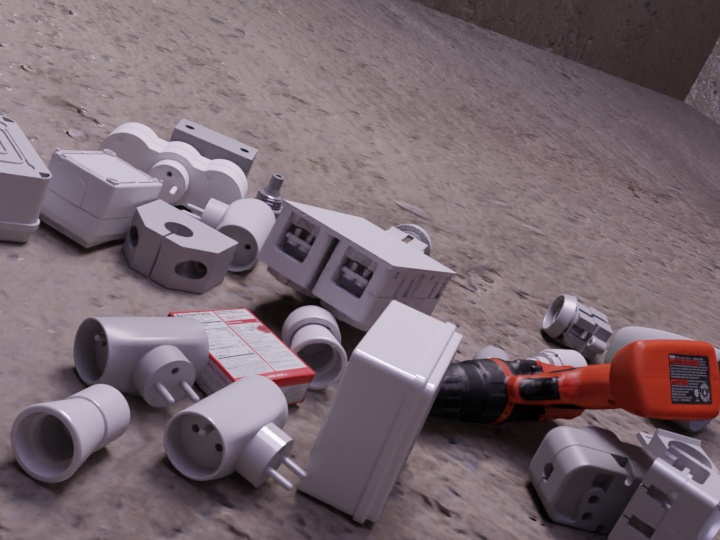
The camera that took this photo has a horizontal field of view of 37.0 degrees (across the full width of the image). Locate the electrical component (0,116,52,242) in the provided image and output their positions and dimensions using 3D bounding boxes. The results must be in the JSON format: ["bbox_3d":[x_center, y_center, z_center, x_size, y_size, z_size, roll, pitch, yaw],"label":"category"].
[{"bbox_3d":[-0.294,-0.074,0.824,0.078,0.057,0.113,6,28,-39],"label":"electrical component"}]

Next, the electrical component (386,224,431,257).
[{"bbox_3d":[0.043,-0.018,1.073,0.066,0.048,0.055,29,29,11],"label":"electrical component"}]

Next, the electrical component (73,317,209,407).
[{"bbox_3d":[-0.132,0.062,0.693,0.077,0.044,0.079,2,30,-44],"label":"electrical component"}]

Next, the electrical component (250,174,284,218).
[{"bbox_3d":[-0.087,-0.061,1.010,0.035,0.061,0.035,21,21,-9],"label":"electrical component"}]

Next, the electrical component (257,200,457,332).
[{"bbox_3d":[0.000,0.000,0.915,0.105,0.060,0.186,31,8,18],"label":"electrical component"}]

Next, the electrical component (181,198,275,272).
[{"bbox_3d":[-0.119,-0.039,0.949,0.079,0.043,0.077,23,21,-2],"label":"electrical component"}]

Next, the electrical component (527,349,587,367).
[{"bbox_3d":[0.168,0.090,0.957,0.078,0.040,0.040,6,28,-40],"label":"electrical component"}]

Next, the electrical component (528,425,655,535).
[{"bbox_3d":[0.177,0.155,0.794,0.095,0.053,0.059,17,22,-19],"label":"electrical component"}]

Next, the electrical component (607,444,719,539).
[{"bbox_3d":[0.210,0.175,0.733,0.056,0.089,0.050,34,23,23],"label":"electrical component"}]

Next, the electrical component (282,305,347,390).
[{"bbox_3d":[-0.035,0.057,0.809,0.045,0.045,0.055,18,22,-17],"label":"electrical component"}]

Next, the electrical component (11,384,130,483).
[{"bbox_3d":[-0.160,0.088,0.608,0.044,0.044,0.065,29,17,11],"label":"electrical component"}]

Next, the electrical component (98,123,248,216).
[{"bbox_3d":[-0.174,-0.084,0.983,0.138,0.052,0.073,23,21,-6],"label":"electrical component"}]

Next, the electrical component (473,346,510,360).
[{"bbox_3d":[0.113,0.082,0.927,0.035,0.035,0.061,23,19,-3],"label":"electrical component"}]

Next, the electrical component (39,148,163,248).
[{"bbox_3d":[-0.212,-0.059,0.880,0.062,0.061,0.096,30,13,13],"label":"electrical component"}]

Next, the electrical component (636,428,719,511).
[{"bbox_3d":[0.240,0.164,0.827,0.042,0.063,0.081,18,22,-18],"label":"electrical component"}]

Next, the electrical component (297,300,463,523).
[{"bbox_3d":[0.015,0.089,0.699,0.056,0.108,0.108,25,21,7],"label":"electrical component"}]

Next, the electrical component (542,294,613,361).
[{"bbox_3d":[0.219,0.055,1.089,0.055,0.048,0.066,30,20,-8],"label":"electrical component"}]

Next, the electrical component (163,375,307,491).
[{"bbox_3d":[-0.068,0.106,0.660,0.079,0.043,0.077,37,24,14],"label":"electrical component"}]
